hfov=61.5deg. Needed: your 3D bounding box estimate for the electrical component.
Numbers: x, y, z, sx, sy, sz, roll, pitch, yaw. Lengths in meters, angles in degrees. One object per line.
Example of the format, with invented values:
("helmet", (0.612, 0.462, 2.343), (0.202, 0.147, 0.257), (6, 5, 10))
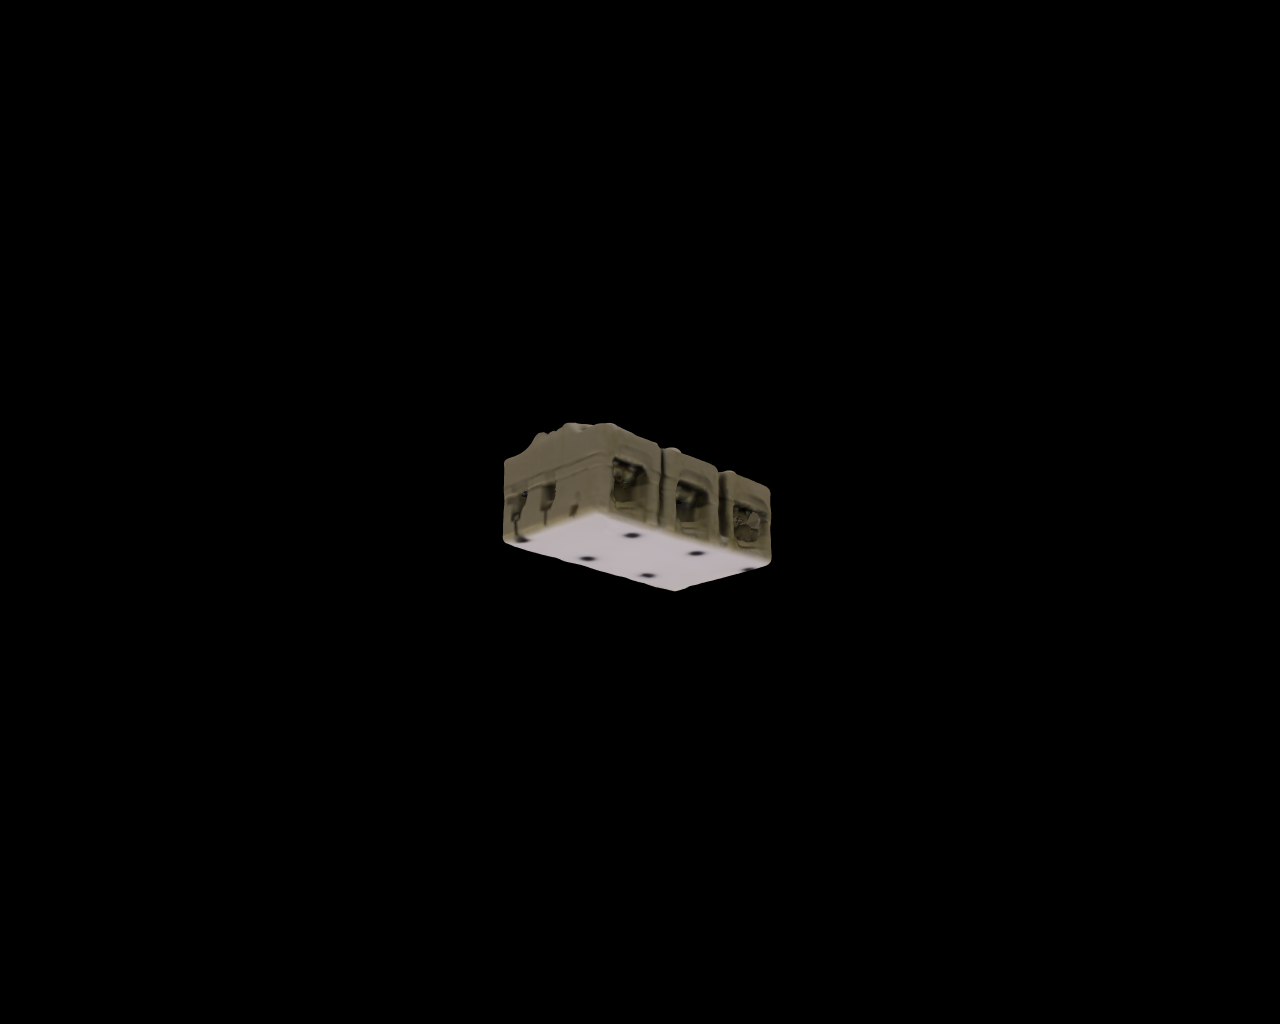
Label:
("electrical component", (0.001, -0.003, 0.650), (0.089, 0.062, 0.150), (-17, -26, 41))
